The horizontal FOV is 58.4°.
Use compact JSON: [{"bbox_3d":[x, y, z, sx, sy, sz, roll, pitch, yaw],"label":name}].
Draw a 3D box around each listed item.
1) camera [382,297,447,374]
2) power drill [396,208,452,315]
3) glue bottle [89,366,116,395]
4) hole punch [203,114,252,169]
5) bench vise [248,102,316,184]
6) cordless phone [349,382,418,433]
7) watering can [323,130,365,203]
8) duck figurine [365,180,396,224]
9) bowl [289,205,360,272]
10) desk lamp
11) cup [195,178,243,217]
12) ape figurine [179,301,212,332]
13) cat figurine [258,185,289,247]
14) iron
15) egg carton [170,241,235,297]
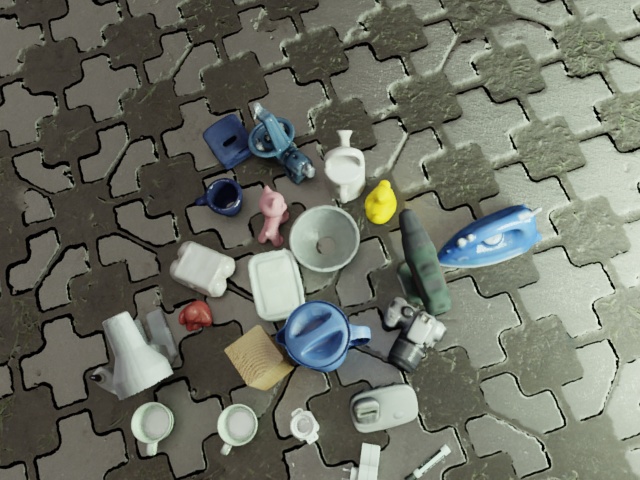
[{"bbox_3d":[0.195,0.217,1.285,0.143,0.101,0.137,29,77,12],"label":"camera"},{"bbox_3d":[0.220,0.063,1.276,0.075,0.208,0.229,-20,72,-2],"label":"power drill"},{"bbox_3d":[-0.465,0.308,1.261,0.078,0.173,0.037,38,79,14],"label":"glue bottle"},{"bbox_3d":[-0.229,-0.253,1.467,0.109,0.091,0.101,-36,74,-8],"label":"hole punch"},{"bbox_3d":[-0.089,-0.245,1.387,0.207,0.220,0.121,24,76,11],"label":"bench vise"},{"bbox_3d":[0.134,0.349,1.203,0.147,0.185,0.094,-16,72,-1],"label":"cordless phone"},{"bbox_3d":[0.055,-0.180,1.371,0.101,0.194,0.173,-21,72,-3],"label":"watering can"},{"bbox_3d":[0.148,-0.096,1.395,0.077,0.086,0.104,15,74,8],"label":"duck figurine"},{"bbox_3d":[0.013,0.005,1.378,0.167,0.075,0.167,-1,72,3],"label":"bowl"},{"bbox_3d":[-0.395,0.245,1.255,0.118,0.213,0.203,-26,72,-4],"label":"desk lamp"},{"bbox_3d":[-0.242,-0.092,1.414,0.117,0.095,0.091,-13,72,0],"label":"cup"},{"bbox_3d":[-0.292,0.175,1.335,0.077,0.092,0.076,20,75,10],"label":"ape figurine"},{"bbox_3d":[-0.117,-0.061,1.385,0.067,0.118,0.128,8,73,6],"label":"cat figurine"},{"bbox_3d":[0.387,-0.009,1.323,0.258,0.141,0.118,-22,72,-3],"label":"iron"},{"bbox_3d":[-0.284,0.071,1.379,0.150,0.069,0.107,21,75,10],"label":"egg carton"}]
